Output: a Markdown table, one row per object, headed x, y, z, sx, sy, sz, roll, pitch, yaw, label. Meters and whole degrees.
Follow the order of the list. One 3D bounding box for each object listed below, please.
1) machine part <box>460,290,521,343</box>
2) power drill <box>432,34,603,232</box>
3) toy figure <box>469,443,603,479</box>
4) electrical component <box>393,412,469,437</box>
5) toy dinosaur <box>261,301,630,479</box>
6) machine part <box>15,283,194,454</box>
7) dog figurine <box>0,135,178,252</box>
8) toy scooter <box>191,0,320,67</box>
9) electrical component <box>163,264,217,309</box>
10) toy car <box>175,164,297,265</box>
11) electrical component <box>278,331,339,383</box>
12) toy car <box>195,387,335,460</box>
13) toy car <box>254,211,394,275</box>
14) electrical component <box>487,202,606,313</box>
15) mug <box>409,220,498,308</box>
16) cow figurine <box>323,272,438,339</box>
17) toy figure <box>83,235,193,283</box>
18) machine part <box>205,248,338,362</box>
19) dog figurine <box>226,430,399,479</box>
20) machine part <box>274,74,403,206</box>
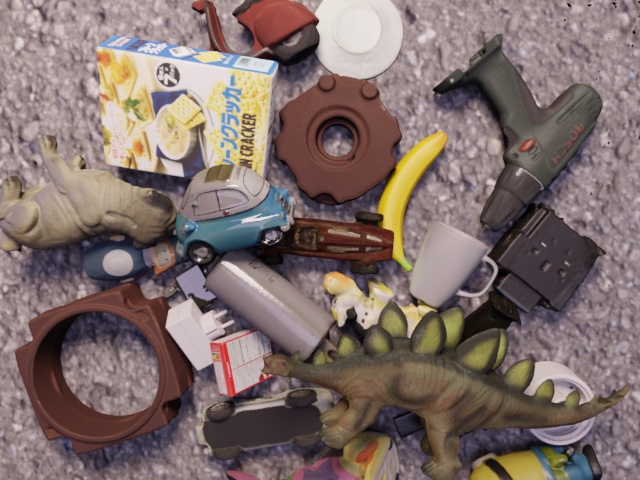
| x | y | z | sx | sy | sz | roll | pitch | yaw | label |
| --- | --- | --- | --- | --- | --- | --- | --- | --- | --- |
| 0.209 | 0.128 | 0.741 | 0.084 | 0.039 | 0.139 | 46 | 117 | 3 | machine part |
| 0.249 | -0.154 | 0.724 | 0.232 | 0.086 | 0.207 | -43 | 88 | 1 | power drill |
| 0.295 | 0.329 | 0.741 | 0.180 | 0.089 | 0.082 | -9 | 87 | 4 | toy figure |
| 0.165 | 0.248 | 0.760 | 0.119 | 0.048 | 0.074 | -19 | 92 | 0 | electrical component |
| 0.159 | 0.188 | 0.670 | 0.471 | 0.105 | 0.198 | 16 | 96 | -11 | toy dinosaur |
| -0.294 | 0.174 | 0.742 | 0.201 | 0.087 | 0.201 | -18 | 94 | 1 | machine part |
| -0.301 | -0.021 | 0.699 | 0.191 | 0.121 | 0.172 | 33 | 93 | 9 | dog figurine |
| -0.098 | -0.281 | 0.724 | 0.184 | 0.075 | 0.135 | -28 | 94 | 6 | toy scooter |
| -0.174 | 0.068 | 0.767 | 0.094 | 0.021 | 0.063 | -29 | 93 | 1 | electrical component |
| -0.116 | -0.042 | 0.675 | 0.162 | 0.109 | 0.102 | -10 | 126 | 13 | toy car |
| -0.016 | 0.158 | 0.761 | 0.102 | 0.045 | 0.078 | -5 | 64 | -2 | electrical component |
| -0.076 | 0.257 | 0.758 | 0.202 | 0.056 | 0.073 | -10 | 93 | 3 | toy car |
| -0.002 | -0.002 | 0.734 | 0.202 | 0.053 | 0.089 | 7 | 90 | 13 | toy car |
| 0.303 | 0.032 | 0.743 | 0.115 | 0.058 | 0.134 | 37 | 92 | 1 | electrical component |
| 0.178 | 0.042 | 0.735 | 0.110 | 0.081 | 0.107 | 30 | 104 | 8 | mug |
| 0.074 | 0.107 | 0.746 | 0.167 | 0.068 | 0.098 | 21 | 99 | 0 | cow figurine |
| -0.246 | 0.023 | 0.750 | 0.155 | 0.058 | 0.064 | -10 | 131 | -1 | toy figure |
| -0.066 | 0.084 | 0.714 | 0.243 | 0.079 | 0.079 | 39 | 93 | 6 | machine part |
| -0.016 | 0.340 | 0.738 | 0.219 | 0.191 | 0.108 | 3 | 133 | 23 | dog figurine |
| 0.024 | -0.136 | 0.739 | 0.179 | 0.056 | 0.179 | 0 | 94 | 1 | machine part |
